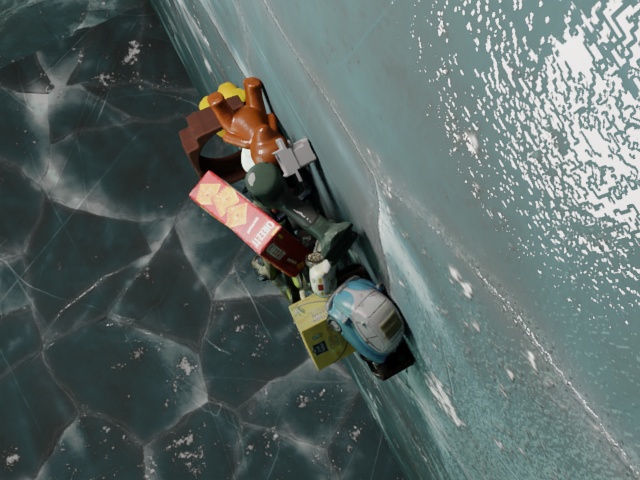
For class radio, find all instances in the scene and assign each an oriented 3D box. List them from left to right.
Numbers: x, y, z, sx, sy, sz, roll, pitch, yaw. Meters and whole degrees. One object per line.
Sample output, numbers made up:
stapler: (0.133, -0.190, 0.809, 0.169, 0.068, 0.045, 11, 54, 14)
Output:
radio: (0.095, 0.162, 1.072, 0.229, 0.073, 0.131, 61, 173, 2)

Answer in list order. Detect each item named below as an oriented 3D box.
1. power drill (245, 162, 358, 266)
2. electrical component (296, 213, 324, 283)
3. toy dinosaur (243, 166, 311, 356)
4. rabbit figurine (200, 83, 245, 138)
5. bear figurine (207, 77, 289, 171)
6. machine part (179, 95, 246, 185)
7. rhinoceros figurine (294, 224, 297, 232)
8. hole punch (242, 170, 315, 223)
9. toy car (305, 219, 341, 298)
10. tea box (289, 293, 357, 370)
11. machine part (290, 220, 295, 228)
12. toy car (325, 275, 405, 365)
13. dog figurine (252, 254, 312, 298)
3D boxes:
power drill: (-0.034, -0.048, 0.931, 0.207, 0.086, 0.232, 44, 178, 14)
electrical component: (-0.007, 0.026, 1.169, 0.115, 0.058, 0.134, -77, -27, -46)
toy dinosaur: (-0.086, 0.041, 1.234, 0.198, 0.105, 0.471, -91, -21, -84)
rabbit figurine: (-0.224, -0.340, 1.399, 0.162, 0.122, 0.173, 56, -167, -44)
bear figurine: (-0.124, -0.213, 1.044, 0.196, 0.120, 0.131, 52, 164, 46)
machine part: (-0.219, -0.233, 1.289, 0.087, 0.201, 0.201, 61, 173, 29)
rhinoceros figurine: (-0.104, -0.096, 1.509, 0.112, 0.073, 0.190, 50, 166, 54)
hole punch: (-0.084, -0.112, 1.124, 0.092, 0.142, 0.116, 41, -170, -28)
toy car: (0.012, 0.031, 1.021, 0.202, 0.056, 0.073, -75, -21, -59)
tea box: (0.010, 0.177, 1.066, 0.068, 0.098, 0.169, 57, 172, 39)
machine part: (-0.084, -0.061, 1.430, 0.084, 0.039, 0.138, 49, 128, 41)
toy car: (0.092, 0.144, 0.938, 0.161, 0.109, 0.103, 55, 156, -11)
dog figurine: (-0.067, 0.078, 1.428, 0.191, 0.121, 0.172, 35, -159, 18)
